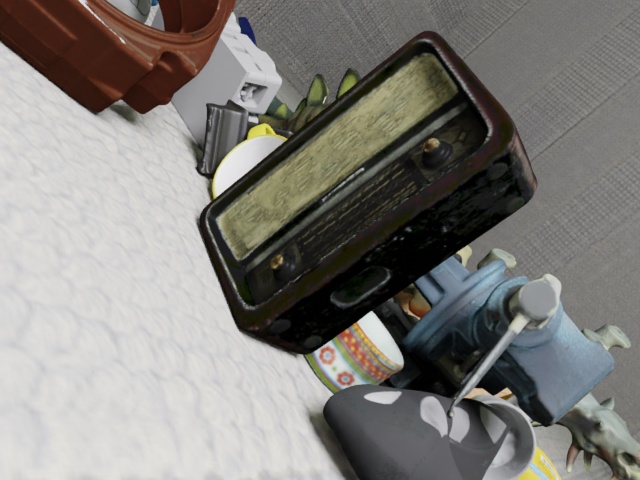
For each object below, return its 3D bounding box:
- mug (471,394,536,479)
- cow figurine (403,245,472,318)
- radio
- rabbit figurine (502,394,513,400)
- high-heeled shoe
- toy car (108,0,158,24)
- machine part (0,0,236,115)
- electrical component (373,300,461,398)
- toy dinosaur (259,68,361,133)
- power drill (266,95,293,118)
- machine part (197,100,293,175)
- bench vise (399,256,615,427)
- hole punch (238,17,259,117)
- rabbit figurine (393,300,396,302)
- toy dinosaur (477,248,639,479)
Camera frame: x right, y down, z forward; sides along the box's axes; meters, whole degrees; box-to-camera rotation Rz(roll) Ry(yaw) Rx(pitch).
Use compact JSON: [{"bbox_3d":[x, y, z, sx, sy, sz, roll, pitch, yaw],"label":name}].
[{"bbox_3d":[0.188,0.200,0.588,0.081,0.109,0.107,46,-3,9],"label":"mug"},{"bbox_3d":[0.069,-0.024,0.565,0.195,0.127,0.085,36,23,4],"label":"cow figurine"},{"bbox_3d":[0.027,-0.027,0.391,0.073,0.229,0.131,35,23,-48],"label":"radio"},{"bbox_3d":[0.275,0.217,0.905,0.173,0.122,0.162,33,24,-11],"label":"rabbit figurine"},{"bbox_3d":[0.075,0.146,0.428,0.145,0.086,0.248,35,2,7],"label":"high-heeled shoe"},{"bbox_3d":[-0.227,-0.264,0.552,0.161,0.109,0.103,48,29,-78],"label":"toy car"},{"bbox_3d":[-0.167,-0.218,0.414,0.200,0.087,0.201,42,42,-33],"label":"machine part"},{"bbox_3d":[0.091,0.126,0.564,0.115,0.058,0.134,52,11,23],"label":"electrical component"},{"bbox_3d":[0.009,-0.140,0.759,0.472,0.198,0.105,23,-17,36],"label":"toy dinosaur"},{"bbox_3d":[-0.039,-0.216,0.991,0.207,0.086,0.232,38,-10,-3],"label":"power drill"},{"bbox_3d":[-0.072,-0.102,0.575,0.039,0.084,0.139,9,6,35],"label":"machine part"},{"bbox_3d":[0.108,0.042,0.448,0.241,0.129,0.223,49,0,21],"label":"bench vise"},{"bbox_3d":[-0.115,-0.229,0.747,0.116,0.092,0.142,53,-23,22],"label":"hole punch"},{"bbox_3d":[0.175,0.080,0.902,0.170,0.121,0.159,64,14,-4],"label":"rabbit figurine"},{"bbox_3d":[0.277,0.150,0.759,0.405,0.192,0.131,39,26,18],"label":"toy dinosaur"}]
